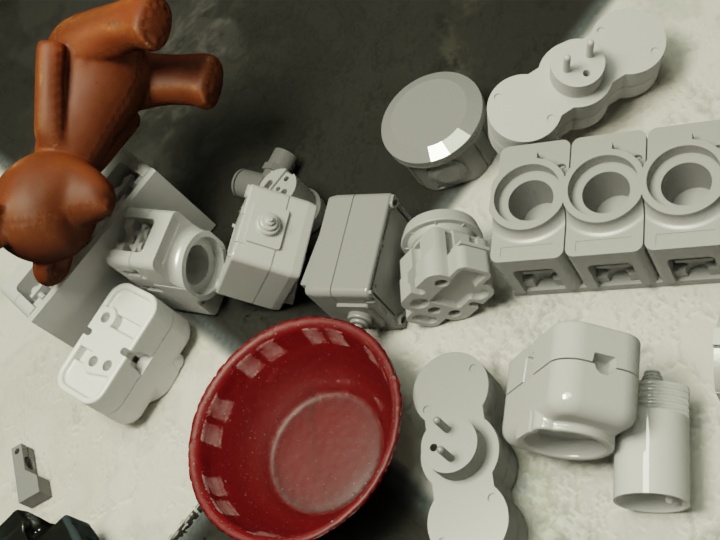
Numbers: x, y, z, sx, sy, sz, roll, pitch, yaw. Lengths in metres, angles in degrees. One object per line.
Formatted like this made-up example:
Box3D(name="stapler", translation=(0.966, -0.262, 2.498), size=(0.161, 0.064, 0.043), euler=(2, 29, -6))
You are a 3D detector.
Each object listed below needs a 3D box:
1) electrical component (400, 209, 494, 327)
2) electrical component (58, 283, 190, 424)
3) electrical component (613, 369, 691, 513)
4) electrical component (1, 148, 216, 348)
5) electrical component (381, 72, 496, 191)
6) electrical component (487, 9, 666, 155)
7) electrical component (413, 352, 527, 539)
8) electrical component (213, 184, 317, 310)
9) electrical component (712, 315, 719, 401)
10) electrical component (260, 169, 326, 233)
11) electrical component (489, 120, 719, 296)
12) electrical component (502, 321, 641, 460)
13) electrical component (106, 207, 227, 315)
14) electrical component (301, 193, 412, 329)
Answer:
Box3D(name="electrical component", translation=(0.058, -0.005, 0.743), size=(0.078, 0.058, 0.057), euler=(-48, 36, 48))
Box3D(name="electrical component", translation=(-0.179, 0.067, 0.834), size=(0.054, 0.059, 0.095), euler=(22, 75, 36))
Box3D(name="electrical component", translation=(0.173, 0.098, 0.636), size=(0.043, 0.043, 0.081), euler=(-6, 61, 26))
Box3D(name="electrical component", translation=(-0.205, -0.013, 0.874), size=(0.062, 0.089, 0.150), euler=(33, 82, 38))
Box3D(name="electrical component", translation=(0.061, -0.103, 0.806), size=(0.080, 0.051, 0.080), euler=(-13, 58, 22))
Box3D(name="electrical component", translation=(0.150, -0.135, 0.745), size=(0.138, 0.073, 0.052), euler=(-33, 71, -3))
Box3D(name="electrical component", translation=(0.062, 0.113, 0.668), size=(0.052, 0.073, 0.138), euler=(-17, 56, 19))
Box3D(name="electrical component", translation=(-0.066, -0.017, 0.796), size=(0.061, 0.096, 0.061), euler=(17, 66, -9))
Box3D(name="electrical component", translation=(0.245, 0.006, 0.619), size=(0.062, 0.089, 0.150), euler=(0, 64, 29))
Box3D(name="electrical component", translation=(-0.054, -0.053, 0.843), size=(0.040, 0.046, 0.040), euler=(-13, 58, 22))
Box3D(name="electrical component", translation=(0.167, -0.040, 0.706), size=(0.150, 0.061, 0.089), euler=(-5, 61, 26))
Box3D(name="electrical component", translation=(0.124, 0.076, 0.641), size=(0.054, 0.095, 0.059), euler=(14, 65, -9))
Box3D(name="electrical component", translation=(-0.142, -0.006, 0.836), size=(0.056, 0.089, 0.050), euler=(7, 67, 31))
Box3D(name="electrical component", translation=(0.000, 0.000, 0.774), size=(0.061, 0.061, 0.096), euler=(0, 64, 29))
